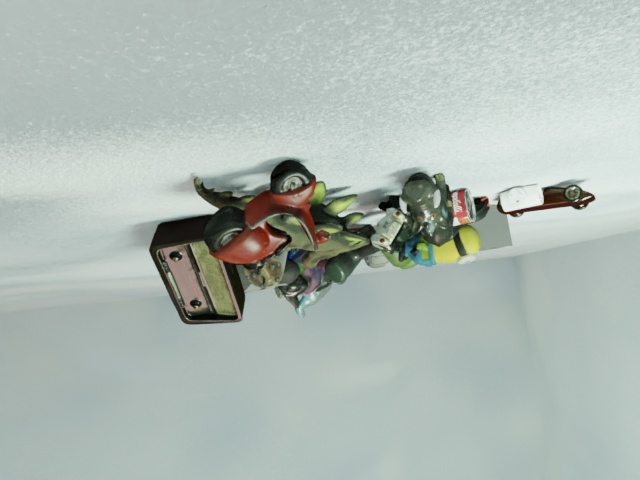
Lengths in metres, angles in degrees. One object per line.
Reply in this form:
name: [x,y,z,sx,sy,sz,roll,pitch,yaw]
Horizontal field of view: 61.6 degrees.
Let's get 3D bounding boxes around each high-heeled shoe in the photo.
high-heeled shoe: [-0.171,0.080,1.195,0.249,0.086,0.145,-6,-177,21]

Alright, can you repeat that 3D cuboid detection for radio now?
radio: [-0.232,0.065,1.041,0.131,0.073,0.229,-6,129,5]

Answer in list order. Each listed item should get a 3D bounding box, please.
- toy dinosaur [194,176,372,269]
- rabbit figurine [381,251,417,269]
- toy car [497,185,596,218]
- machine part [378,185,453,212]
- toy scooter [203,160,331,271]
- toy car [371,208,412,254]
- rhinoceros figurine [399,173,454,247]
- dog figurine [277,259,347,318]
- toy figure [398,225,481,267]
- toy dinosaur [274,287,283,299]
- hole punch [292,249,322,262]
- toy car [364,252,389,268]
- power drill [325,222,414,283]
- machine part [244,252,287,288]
toy dinosaur: [-0.046,-0.031,0.917,0.199,0.105,0.471,-24,159,39]
rabbit figurine: [0.238,-0.017,1.365,0.170,0.121,0.159,-30,158,19]
toy car: [0.493,-0.088,1.184,0.202,0.053,0.089,-8,163,36]
machine part: [0.185,-0.075,1.037,0.139,0.039,0.084,-13,165,43]
toy scooter: [-0.062,-0.015,0.750,0.184,0.075,0.135,-36,126,13]
toy car: [0.131,-0.016,1.016,0.056,0.073,0.201,30,180,8]
rhinoceros figurine: [0.181,-0.051,0.913,0.073,0.112,0.190,-6,154,21]
dog figurine: [-0.006,0.075,1.348,0.219,0.109,0.191,-39,140,-9]
toy figure: [0.267,0.014,1.205,0.180,0.089,0.082,-2,-147,22]
toy dinosaur: [-0.032,0.056,1.532,0.192,0.131,0.405,-22,171,-31]
hole punch: [-0.002,-0.004,1.202,0.116,0.092,0.142,-17,165,34]
toy car: [0.157,0.030,1.546,0.109,0.103,0.161,-6,170,-9]
power drill: [0.119,-0.001,1.248,0.207,0.086,0.232,-21,-164,47]
machine part: [-0.105,0.027,1.089,0.079,0.079,0.243,-8,-158,6]
